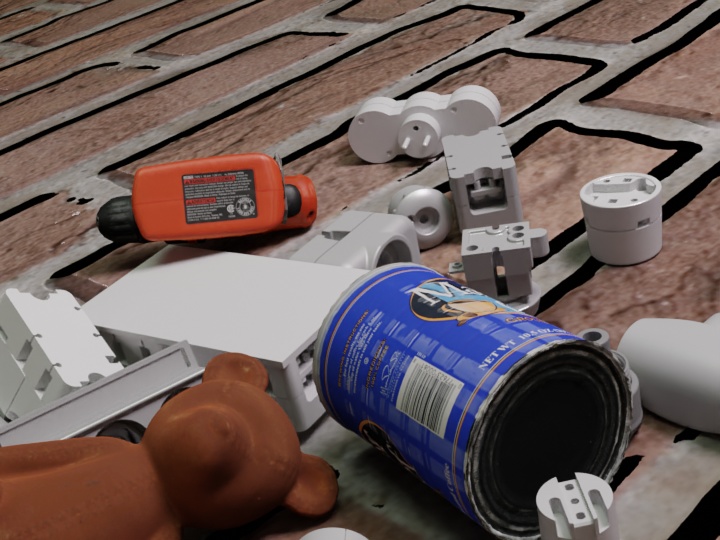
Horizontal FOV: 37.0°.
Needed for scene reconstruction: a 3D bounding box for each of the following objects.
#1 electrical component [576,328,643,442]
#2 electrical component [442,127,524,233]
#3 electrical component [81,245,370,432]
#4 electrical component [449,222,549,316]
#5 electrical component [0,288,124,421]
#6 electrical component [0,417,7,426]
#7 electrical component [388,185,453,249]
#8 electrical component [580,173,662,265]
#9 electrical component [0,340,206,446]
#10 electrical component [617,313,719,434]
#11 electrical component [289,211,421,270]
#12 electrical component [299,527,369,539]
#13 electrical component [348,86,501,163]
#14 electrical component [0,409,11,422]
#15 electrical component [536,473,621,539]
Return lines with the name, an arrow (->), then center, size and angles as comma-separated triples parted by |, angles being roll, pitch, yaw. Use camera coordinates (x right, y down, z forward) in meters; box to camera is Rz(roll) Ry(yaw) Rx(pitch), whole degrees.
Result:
electrical component -> 0.127, 0.062, 0.576 | 0.043, 0.062, 0.043 | -10, 27, 5
electrical component -> 0.096, -0.068, 0.845 | 0.050, 0.055, 0.089 | -11, 27, 5
electrical component -> -0.085, 0.043, 0.708 | 0.186, 0.060, 0.105 | 7, 33, 35
electrical component -> 0.093, 0.003, 0.710 | 0.066, 0.055, 0.048 | -7, 27, 11
electrical component -> -0.194, 0.062, 0.674 | 0.050, 0.055, 0.089 | 3, 36, -51
electrical component -> -0.260, 0.114, 0.662 | 0.077, 0.044, 0.079 | 24, 58, 36
electrical component -> 0.042, -0.046, 0.841 | 0.048, 0.048, 0.062 | -19, 21, -11
electrical component -> 0.184, -0.035, 0.753 | 0.055, 0.047, 0.055 | -10, 27, 5
electrical component -> -0.142, 0.101, 0.615 | 0.121, 0.078, 0.063 | -26, 8, -23
electrical component -> 0.195, 0.049, 0.591 | 0.079, 0.043, 0.077 | -31, 32, -32
electrical component -> 0.000, 0.000, 0.759 | 0.059, 0.053, 0.095 | 8, 33, 35
electrical component -> -0.014, 0.158, 0.475 | 0.043, 0.043, 0.081 | -8, 27, 9
electrical component -> 0.056, -0.126, 0.978 | 0.138, 0.052, 0.073 | -5, 28, 17
electrical component -> -0.232, 0.085, 0.710 | 0.043, 0.043, 0.062 | -22, 30, -18
electrical component -> 0.100, 0.121, 0.490 | 0.040, 0.046, 0.040 | -10, 27, 5
